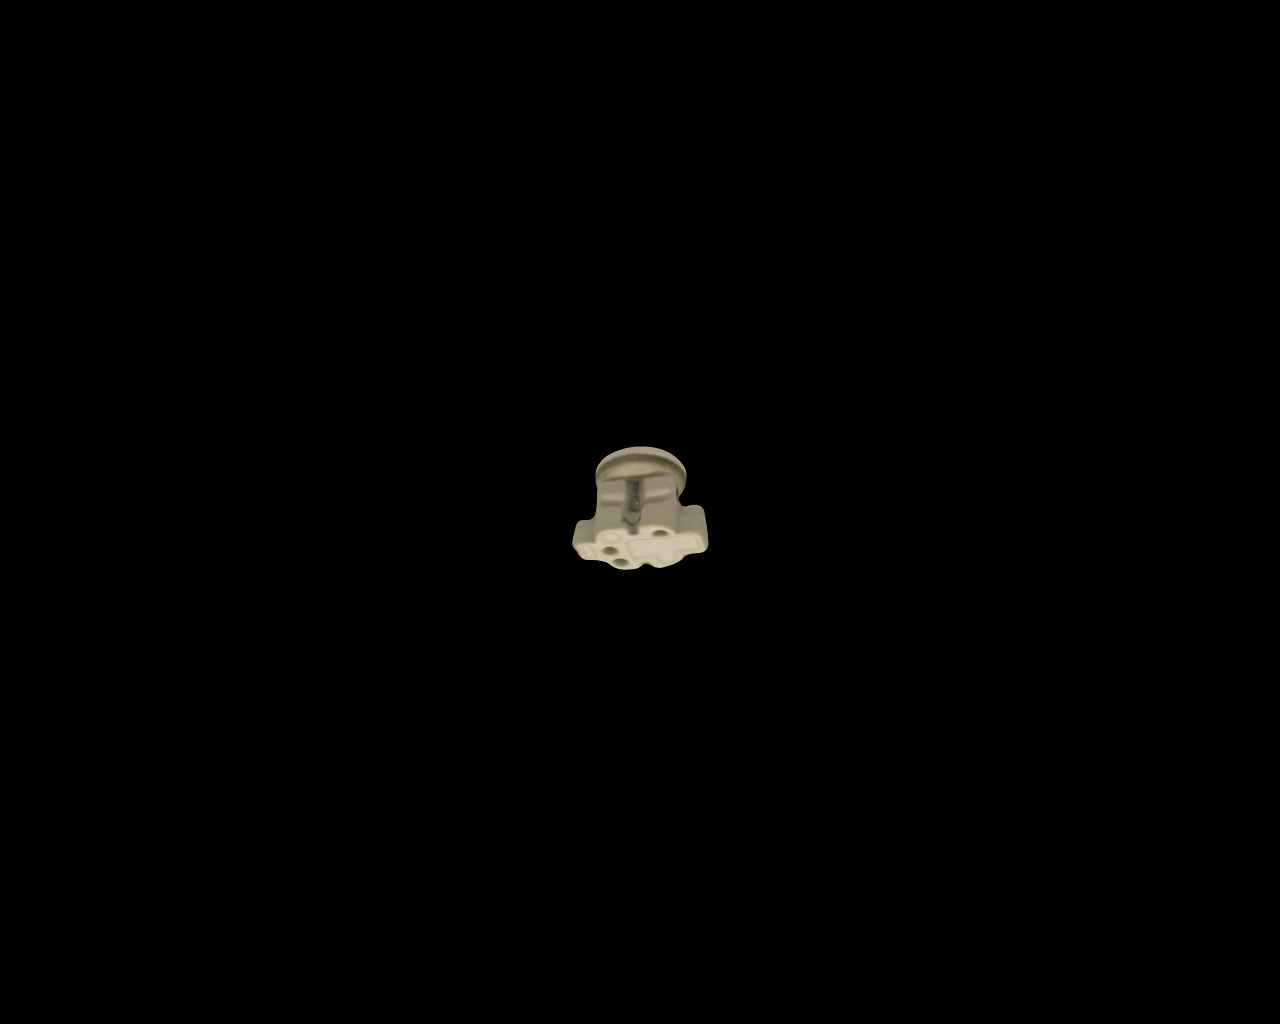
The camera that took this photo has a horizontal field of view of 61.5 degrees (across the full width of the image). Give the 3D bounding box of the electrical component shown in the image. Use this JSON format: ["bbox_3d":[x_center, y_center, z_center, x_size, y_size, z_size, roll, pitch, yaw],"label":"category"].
[{"bbox_3d":[0.001,-0.003,0.650,0.078,0.057,0.058,-6,-32,9],"label":"electrical component"}]
